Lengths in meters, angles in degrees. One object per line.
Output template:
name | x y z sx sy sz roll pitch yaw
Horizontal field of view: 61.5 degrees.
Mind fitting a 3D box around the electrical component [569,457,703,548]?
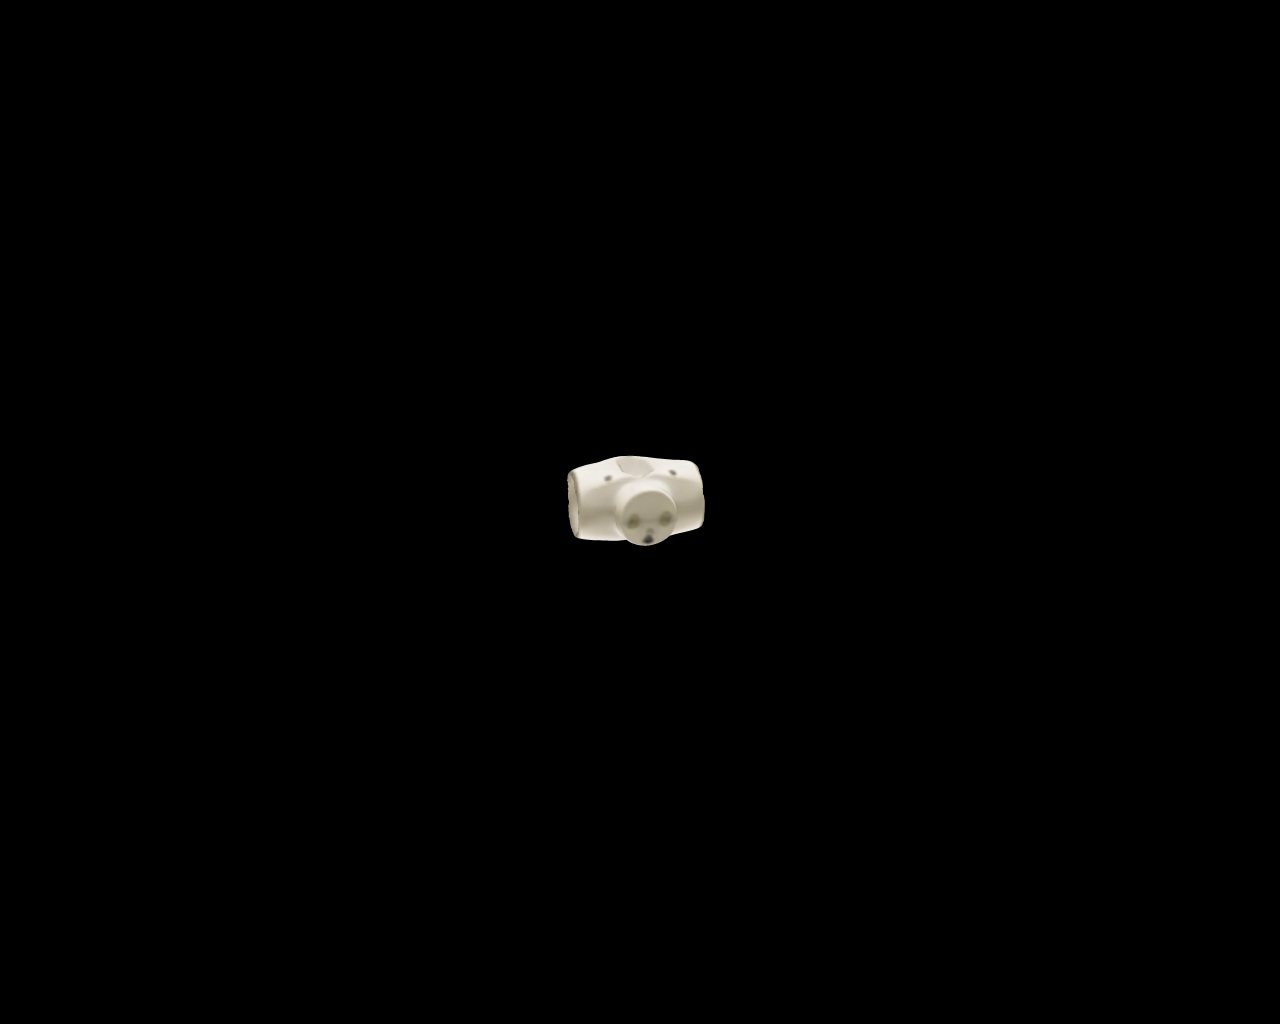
electrical component | 0.001 -0.003 0.650 0.077 0.043 0.079 -4 20 -12
